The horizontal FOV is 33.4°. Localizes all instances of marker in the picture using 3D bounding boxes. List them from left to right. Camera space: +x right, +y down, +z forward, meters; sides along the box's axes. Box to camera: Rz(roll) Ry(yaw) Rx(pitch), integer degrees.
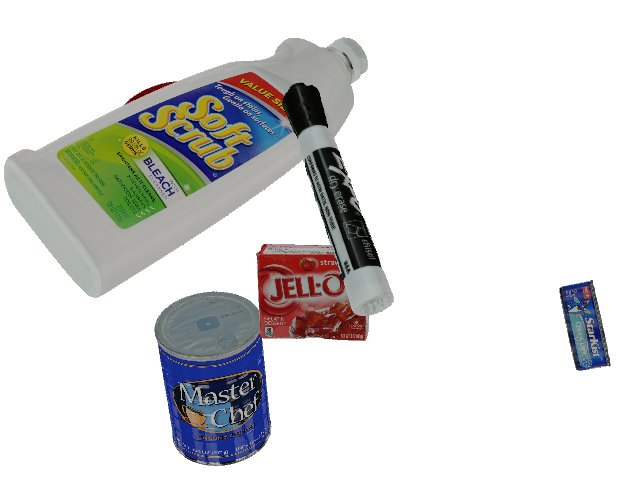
[{"bbox_3d":[0.006,-0.023,0.487,0.020,0.121,0.020,-15,-27,-8],"label":"marker"}]

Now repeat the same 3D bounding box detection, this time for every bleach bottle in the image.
[{"bbox_3d":[-0.073,-0.070,0.701,0.250,0.102,0.068,-36,-9,-25],"label":"bleach bottle"}]

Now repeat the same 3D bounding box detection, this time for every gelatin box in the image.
[{"bbox_3d":[-0.006,0.042,0.862,0.089,0.073,0.030,1,17,8],"label":"gelatin box"}]

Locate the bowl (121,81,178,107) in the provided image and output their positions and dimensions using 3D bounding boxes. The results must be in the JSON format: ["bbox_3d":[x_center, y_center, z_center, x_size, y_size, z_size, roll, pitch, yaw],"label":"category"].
[{"bbox_3d":[-0.138,-0.096,0.977,0.162,0.162,0.055,0,-42,18],"label":"bowl"}]

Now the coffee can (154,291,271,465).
[{"bbox_3d":[-0.104,0.137,1.058,0.103,0.140,0.103,-2,33,1],"label":"coffee can"}]

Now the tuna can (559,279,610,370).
[{"bbox_3d":[0.259,0.084,1.046,0.034,0.086,0.086,-12,-3,13],"label":"tuna can"}]
